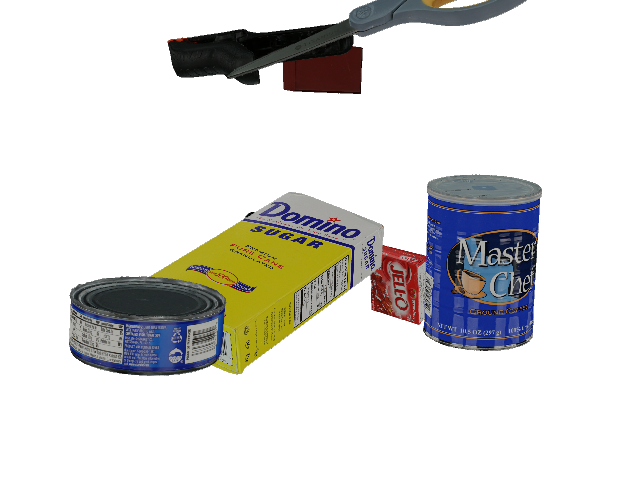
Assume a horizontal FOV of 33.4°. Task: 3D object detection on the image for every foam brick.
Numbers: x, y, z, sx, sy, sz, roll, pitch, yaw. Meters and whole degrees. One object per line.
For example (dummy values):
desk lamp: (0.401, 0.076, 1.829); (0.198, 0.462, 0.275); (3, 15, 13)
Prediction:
foam brick: (0.002, -0.187, 1.165); (0.078, 0.051, 0.053); (0, 11, -16)

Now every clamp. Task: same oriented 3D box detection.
clamp: (-0.058, -0.157, 0.882); (0.120, 0.039, 0.172); (-16, 21, -35)

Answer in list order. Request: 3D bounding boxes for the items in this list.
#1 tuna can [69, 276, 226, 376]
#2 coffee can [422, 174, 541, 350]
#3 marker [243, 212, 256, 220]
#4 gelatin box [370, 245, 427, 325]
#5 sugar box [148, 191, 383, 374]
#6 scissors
tuna can: (-0.096, 0.046, 0.593); (0.086, 0.034, 0.086); (5, 11, -1)
coffee can: (0.147, 0.018, 0.980); (0.103, 0.140, 0.103); (0, 15, 0)
marker: (-0.083, 0.003, 1.046); (0.020, 0.020, 0.121); (0, 25, 18)
gelatin box: (0.100, 0.055, 1.353); (0.073, 0.089, 0.030); (16, 33, 33)
sugar box: (-0.039, 0.024, 0.780); (0.093, 0.048, 0.175); (22, 39, 29)
scissors: (0.038, -0.155, 0.678); (0.202, 0.096, 0.016); (-8, -41, 21)
